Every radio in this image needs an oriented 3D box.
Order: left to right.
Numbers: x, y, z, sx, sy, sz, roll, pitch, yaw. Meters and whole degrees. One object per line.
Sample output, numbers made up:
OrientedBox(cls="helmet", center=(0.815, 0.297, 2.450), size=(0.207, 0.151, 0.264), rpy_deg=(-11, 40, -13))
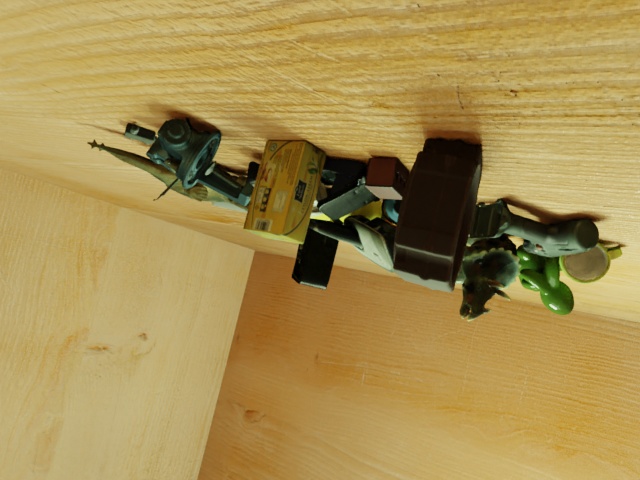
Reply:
OrientedBox(cls="radio", center=(-0.003, -0.004, 1.290), size=(0.073, 0.229, 0.131), rpy_deg=(15, 178, -13))

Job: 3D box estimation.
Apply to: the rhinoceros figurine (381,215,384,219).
OrientedBox(cls="rhinoceros figurine", center=(0.154, -0.034, 1.380), size=(0.112, 0.073, 0.190), rpy_deg=(10, 173, 13))

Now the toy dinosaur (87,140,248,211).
OrientedBox(cls="toy dinosaur", center=(-0.296, -0.142, 1.259), size=(0.471, 0.105, 0.199), rpy_deg=(22, 173, -29))

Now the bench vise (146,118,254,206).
OrientedBox(cls="bench vise", center=(-0.218, -0.130, 1.018), size=(0.241, 0.129, 0.223), rpy_deg=(32, 153, -1))

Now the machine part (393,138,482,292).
OrientedBox(cls="machine part", center=(0.173, -0.032, 0.785), size=(0.087, 0.201, 0.201), rpy_deg=(14, 174, 18))

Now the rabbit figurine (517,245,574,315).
OrientedBox(cls="rabbit figurine", center=(0.531, 0.087, 1.243), size=(0.121, 0.170, 0.159), rpy_deg=(-33, 139, 15))

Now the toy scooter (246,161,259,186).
OrientedBox(cls="toy scooter", center=(-0.090, -0.119, 1.150), size=(0.135, 0.075, 0.184), rpy_deg=(9, 174, -6))

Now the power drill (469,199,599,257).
OrientedBox(cls="power drill", center=(0.400, -0.012, 1.047), size=(0.207, 0.086, 0.232), rpy_deg=(20, 173, -13))

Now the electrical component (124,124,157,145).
OrientedBox(cls="electrical component", center=(-0.368, -0.216, 1.104), size=(0.063, 0.021, 0.094), rpy_deg=(16, 172, -22))

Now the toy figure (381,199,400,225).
OrientedBox(cls="toy figure", center=(0.162, -0.069, 1.043), size=(0.089, 0.082, 0.180), rpy_deg=(31, -176, 10))

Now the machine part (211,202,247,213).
OrientedBox(cls="machine part", center=(-0.196, -0.110, 1.419), size=(0.243, 0.079, 0.079), rpy_deg=(13, 174, 12))

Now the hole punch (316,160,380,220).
OrientedBox(cls="hole punch", center=(0.047, -0.106, 1.002), size=(0.116, 0.092, 0.142), rpy_deg=(-23, 159, 12))

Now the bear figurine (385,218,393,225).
OrientedBox(cls="bear figurine", center=(0.207, -0.021, 1.244), size=(0.196, 0.131, 0.120), rpy_deg=(-26, -167, -35))

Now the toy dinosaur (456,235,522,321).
OrientedBox(cls="toy dinosaur", center=(0.388, 0.041, 1.245), size=(0.192, 0.131, 0.405), rpy_deg=(-4, -164, 34))

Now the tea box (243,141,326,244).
OrientedBox(cls="tea box", center=(-0.062, -0.086, 0.948), size=(0.098, 0.169, 0.068), rpy_deg=(11, 171, 37))

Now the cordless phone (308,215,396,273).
OrientedBox(cls="cordless phone", center=(0.070, -0.006, 1.061), size=(0.184, 0.088, 0.147), rpy_deg=(13, -167, -38))
